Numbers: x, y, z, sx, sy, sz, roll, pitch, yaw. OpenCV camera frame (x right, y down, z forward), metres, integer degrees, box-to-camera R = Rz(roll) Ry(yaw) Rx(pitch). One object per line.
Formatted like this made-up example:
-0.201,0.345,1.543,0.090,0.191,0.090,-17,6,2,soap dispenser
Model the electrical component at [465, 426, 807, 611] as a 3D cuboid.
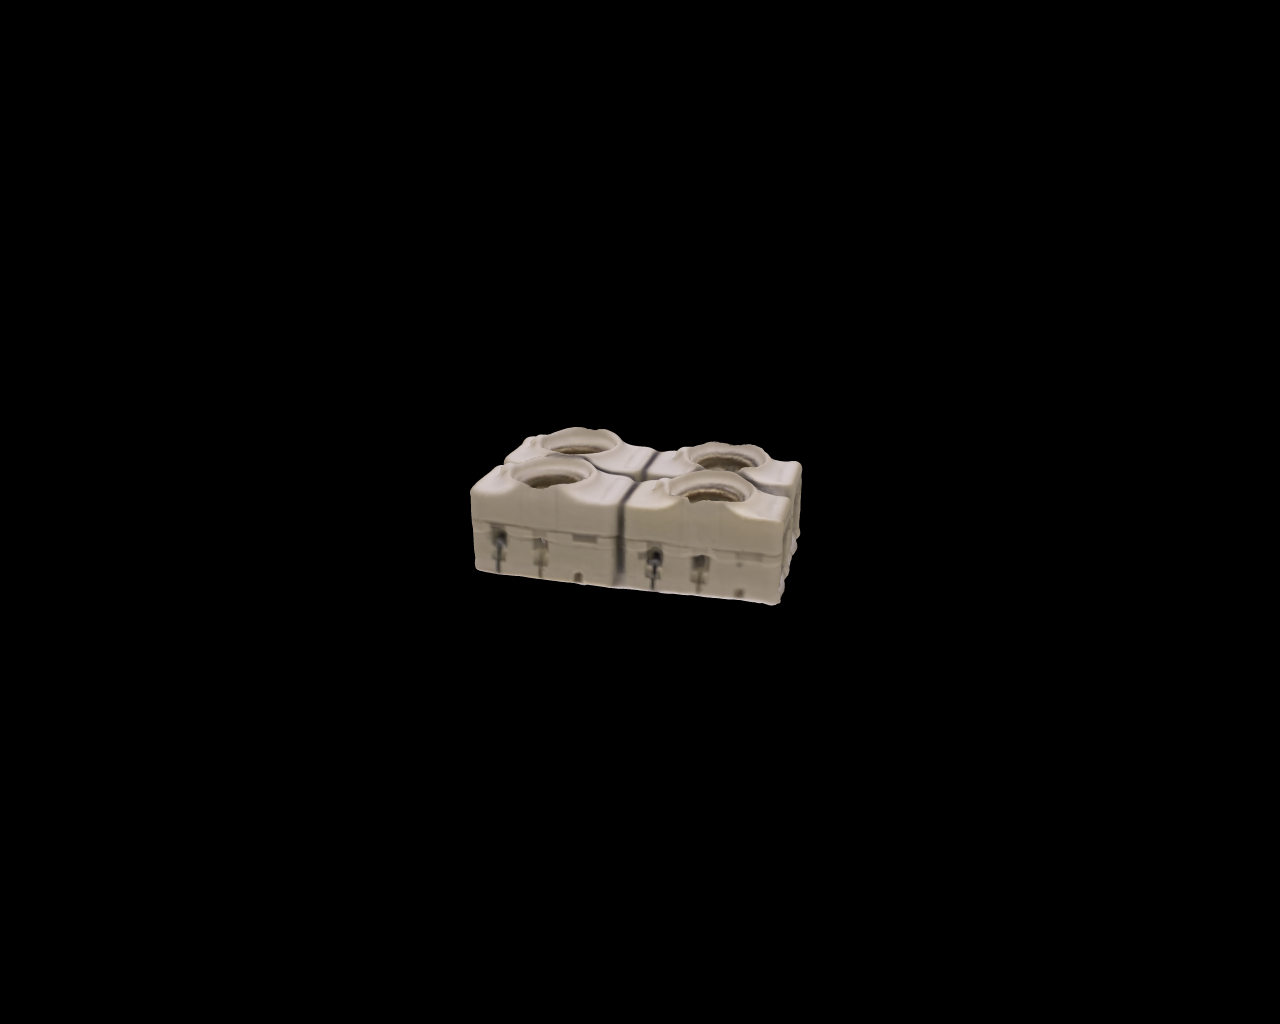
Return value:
0.001,-0.003,0.650,0.186,0.060,0.105,6,24,14,electrical component
